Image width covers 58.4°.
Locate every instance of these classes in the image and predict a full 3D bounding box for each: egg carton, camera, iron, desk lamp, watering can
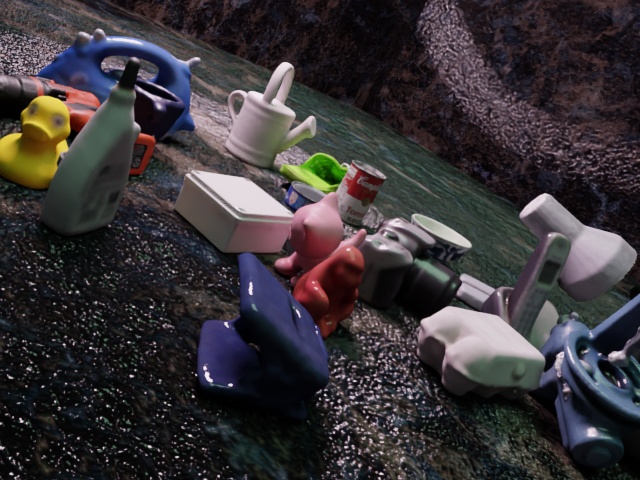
[{"bbox_3d":[0.187,0.133,0.663,0.151,0.069,0.107,14,22,-37],"label":"egg carton"},{"bbox_3d":[0.122,0.040,0.775,0.136,0.101,0.143,33,18,14],"label":"camera"},{"bbox_3d":[-0.309,-0.255,0.894,0.259,0.141,0.118,8,26,-47],"label":"iron"},{"bbox_3d":[0.364,0.046,0.932,0.203,0.213,0.118,29,18,4],"label":"desk lamp"},{"bbox_3d":[-0.090,-0.240,1.088,0.173,0.194,0.101,23,18,-14],"label":"watering can"}]

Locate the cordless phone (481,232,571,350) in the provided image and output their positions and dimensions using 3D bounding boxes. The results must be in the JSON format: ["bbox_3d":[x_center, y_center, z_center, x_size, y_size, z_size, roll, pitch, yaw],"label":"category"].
[{"bbox_3d":[0.310,0.084,0.793,0.148,0.185,0.094,14,22,-38],"label":"cordless phone"}]

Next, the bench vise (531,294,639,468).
[{"bbox_3d":[0.322,0.118,0.658,0.122,0.219,0.207,21,19,-21],"label":"bench vise"}]

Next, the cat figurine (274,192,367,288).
[{"bbox_3d":[0.006,0.002,0.680,0.128,0.117,0.067,10,24,-44],"label":"cat figurine"}]

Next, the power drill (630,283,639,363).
[{"bbox_3d":[0.500,0.153,0.842,0.075,0.208,0.230,27,17,-1],"label":"power drill"}]

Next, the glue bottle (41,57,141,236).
[{"bbox_3d":[-0.200,-0.088,0.534,0.037,0.173,0.078,31,18,9],"label":"glue bottle"}]

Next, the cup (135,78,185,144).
[{"bbox_3d":[-0.248,-0.167,0.816,0.092,0.095,0.117,16,21,-32],"label":"cup"}]

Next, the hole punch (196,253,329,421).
[{"bbox_3d":[-0.037,0.073,0.462,0.101,0.091,0.108,22,18,-19],"label":"hole punch"}]

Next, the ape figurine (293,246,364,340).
[{"bbox_3d":[0.015,0.048,0.609,0.078,0.092,0.076,14,22,-38],"label":"ape figurine"}]

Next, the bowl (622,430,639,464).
[{"bbox_3d":[0.414,0.237,0.702,0.167,0.074,0.167,25,18,-8],"label":"bowl"}]

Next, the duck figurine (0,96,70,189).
[{"bbox_3d":[-0.292,-0.111,0.606,0.078,0.086,0.104,23,18,-16],"label":"duck figurine"}]
